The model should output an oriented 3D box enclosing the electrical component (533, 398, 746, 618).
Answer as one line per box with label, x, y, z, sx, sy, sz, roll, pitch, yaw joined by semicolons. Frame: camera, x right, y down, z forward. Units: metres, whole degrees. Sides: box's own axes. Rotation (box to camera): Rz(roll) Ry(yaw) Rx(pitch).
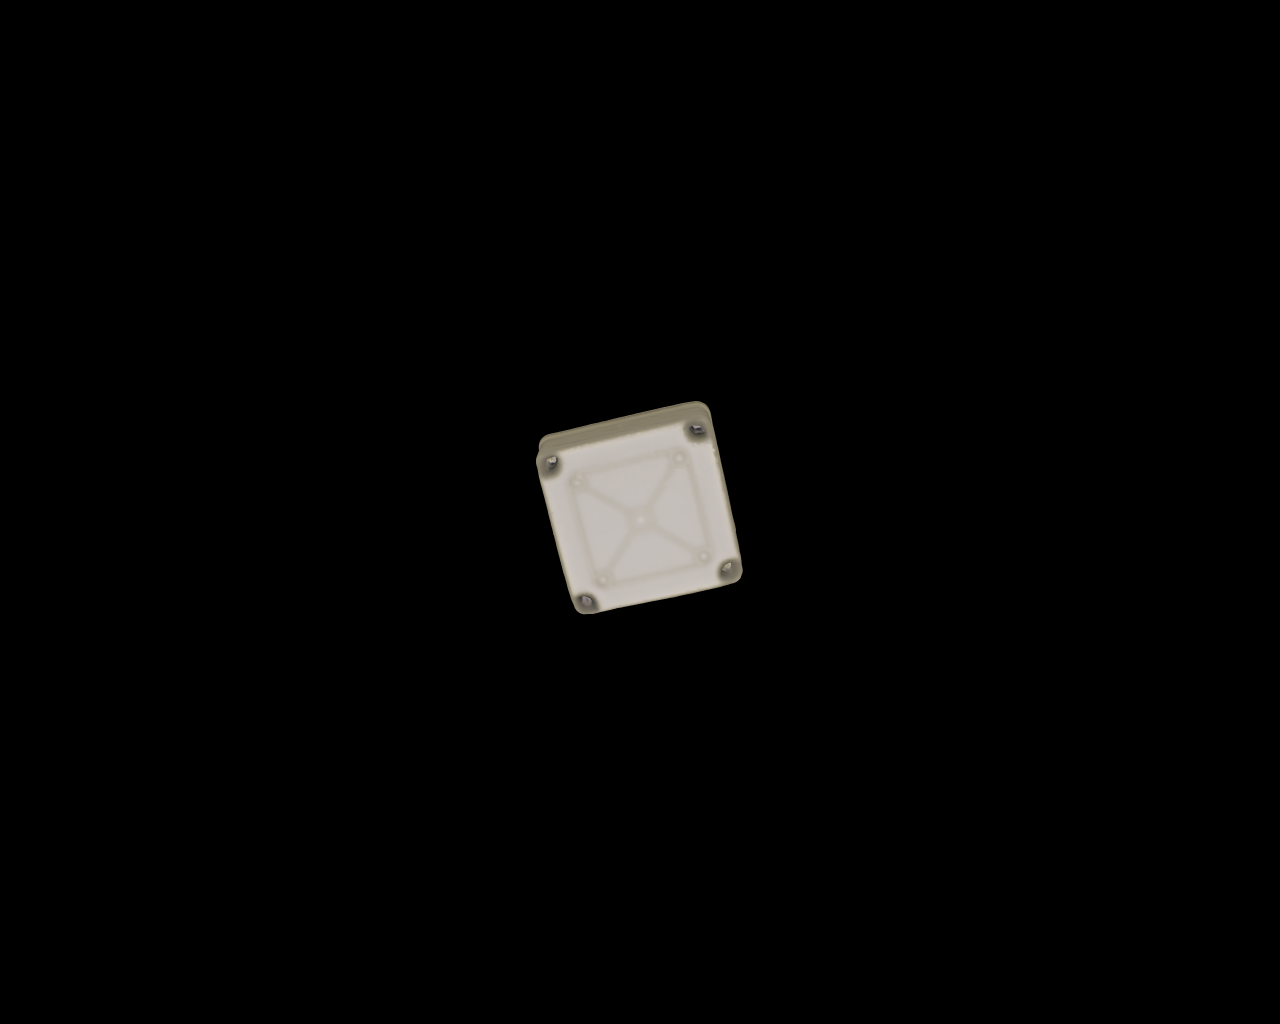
electrical component;0.001;-0.003;0.650;0.109;0.108;0.056;-13;16;4
